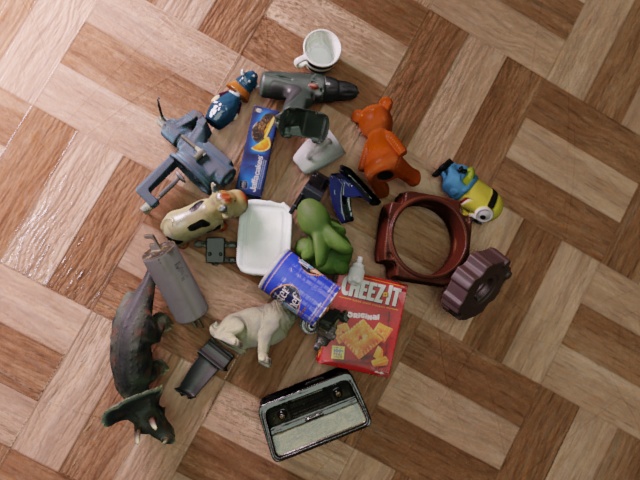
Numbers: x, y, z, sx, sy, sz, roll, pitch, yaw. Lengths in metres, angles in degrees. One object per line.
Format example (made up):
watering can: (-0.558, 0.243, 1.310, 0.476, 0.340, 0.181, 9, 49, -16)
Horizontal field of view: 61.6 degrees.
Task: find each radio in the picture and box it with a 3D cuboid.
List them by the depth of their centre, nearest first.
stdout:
radio: (-0.015, 0.379, 1.187, 0.230, 0.073, 0.131, -20, 90, -7)

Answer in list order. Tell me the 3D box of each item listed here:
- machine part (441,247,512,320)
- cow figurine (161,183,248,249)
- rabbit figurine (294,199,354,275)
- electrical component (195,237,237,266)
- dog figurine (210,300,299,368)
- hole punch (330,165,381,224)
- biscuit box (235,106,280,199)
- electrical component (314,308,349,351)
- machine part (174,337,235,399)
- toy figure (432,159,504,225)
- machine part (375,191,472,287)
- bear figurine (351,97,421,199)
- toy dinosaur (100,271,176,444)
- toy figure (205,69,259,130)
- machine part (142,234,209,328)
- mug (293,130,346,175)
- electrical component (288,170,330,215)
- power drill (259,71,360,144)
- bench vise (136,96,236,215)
machine part: (0.349, 0.100, 1.194, 0.179, 0.179, 0.056, -42, 54, -6)
cow figurine: (-0.245, -0.055, 1.141, 0.195, 0.127, 0.085, -22, 79, 3)
rabbit figurine: (-0.002, -0.003, 1.139, 0.121, 0.159, 0.170, -27, 132, -1)
electrical component: (-0.235, 0.026, 1.206, 0.094, 0.021, 0.063, 3, 88, -6)
dog figurine: (-0.128, 0.162, 1.183, 0.172, 0.121, 0.190, 29, 71, -9)
hole punch: (0.063, -0.099, 1.196, 0.092, 0.142, 0.116, -40, 84, 16)
biscuit box: (-0.140, -0.193, 1.207, 0.063, 0.059, 0.202, 12, 86, -6)
electrical component: (0.025, 0.183, 1.123, 0.045, 0.102, 0.078, 16, 108, 17)
machine part: (-0.257, 0.289, 1.184, 0.084, 0.039, 0.139, 42, 82, -8)
toy figure: (0.348, -0.115, 1.248, 0.089, 0.082, 0.180, -43, 90, -4)
machine part: (0.234, -0.001, 1.217, 0.201, 0.087, 0.201, 10, 83, -9)
bear figurine: (0.143, -0.214, 1.227, 0.120, 0.131, 0.196, -22, 55, 26)
toy dinosaur: (-0.375, 0.218, 1.097, 0.131, 0.192, 0.404, -4, 89, -8)
toy figure: (-0.197, -0.319, 1.209, 0.058, 0.064, 0.154, 29, 77, 34)
machine part: (-0.305, 0.091, 1.138, 0.079, 0.079, 0.243, -23, 114, -7)
mug: (-0.006, -0.194, 1.204, 0.107, 0.109, 0.080, -38, 97, 8)
electrical component: (-0.024, -0.092, 1.180, 0.048, 0.074, 0.119, 30, 40, -4)
power drill: (-0.019, -0.300, 1.170, 0.232, 0.086, 0.207, 8, 48, -9)
bench vise: (-0.312, -0.161, 1.160, 0.223, 0.129, 0.240, 43, 79, -1)
